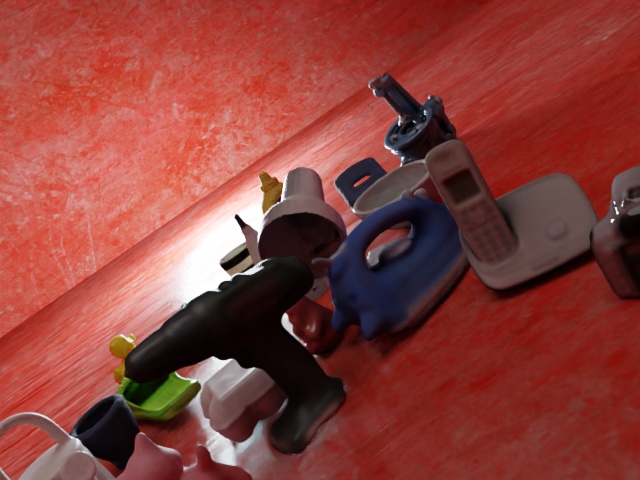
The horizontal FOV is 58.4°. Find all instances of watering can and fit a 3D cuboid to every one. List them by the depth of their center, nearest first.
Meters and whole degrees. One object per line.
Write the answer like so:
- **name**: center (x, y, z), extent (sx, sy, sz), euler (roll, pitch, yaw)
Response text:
- **watering can**: center (-0.327, 0.295, 0.714), extent (0.172, 0.194, 0.101), euler (-29, 19, 18)

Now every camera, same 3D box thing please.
- **camera**: center (0.331, -0.033, 0.542), extent (0.142, 0.101, 0.137), euler (-22, 21, 34)

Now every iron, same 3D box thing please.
- **iron**: center (0.106, 0.011, 0.764), extent (0.259, 0.142, 0.118), euler (-42, 19, -23)

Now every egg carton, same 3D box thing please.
- **egg carton**: center (-0.087, 0.192, 0.759), extent (0.150, 0.069, 0.107), euler (-40, 18, -17)

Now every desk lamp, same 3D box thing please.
- **desk lamp**: center (0.008, 0.003, 0.842), extent (0.117, 0.214, 0.203), euler (-28, 19, 19)

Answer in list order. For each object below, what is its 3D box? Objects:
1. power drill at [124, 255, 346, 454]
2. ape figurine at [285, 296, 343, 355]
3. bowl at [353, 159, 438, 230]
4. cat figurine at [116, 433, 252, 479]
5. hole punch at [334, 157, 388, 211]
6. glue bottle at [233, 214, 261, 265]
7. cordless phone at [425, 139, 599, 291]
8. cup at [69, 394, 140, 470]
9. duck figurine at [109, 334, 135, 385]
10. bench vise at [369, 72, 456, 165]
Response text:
- **power drill**: center (-0.072, 0.135, 0.648), extent (0.230, 0.209, 0.075), euler (-45, 20, -29)
- **ape figurine**: center (-0.016, 0.113, 0.799), extent (0.076, 0.092, 0.077), euler (-34, 18, 2)
- **bowl**: center (0.145, -0.068, 1.011), extent (0.167, 0.075, 0.167), euler (-31, 18, 12)
- **cat figurine**: center (-0.160, 0.260, 0.632), extent (0.127, 0.118, 0.067), euler (-26, 20, 24)
- **hole punch**: center (0.096, -0.111, 1.185), extent (0.108, 0.091, 0.101), euler (-35, 18, 0)
- **glue bottle**: center (-0.107, 0.020, 1.071), extent (0.037, 0.173, 0.078), euler (-25, 20, 27)
- **cordless phone**: center (0.213, -0.046, 0.648), extent (0.147, 0.185, 0.094), euler (-29, 18, 16)
- **cup**: center (-0.314, 0.300, 0.843), extent (0.118, 0.095, 0.091), euler (-37, 18, -8)
- **duck figurine**: center (-0.397, 0.237, 1.172), extent (0.077, 0.086, 0.104), euler (-26, 19, 24)
- **bench vise**: center (0.185, -0.266, 1.216), extent (0.121, 0.220, 0.207), euler (-23, 21, 31)
